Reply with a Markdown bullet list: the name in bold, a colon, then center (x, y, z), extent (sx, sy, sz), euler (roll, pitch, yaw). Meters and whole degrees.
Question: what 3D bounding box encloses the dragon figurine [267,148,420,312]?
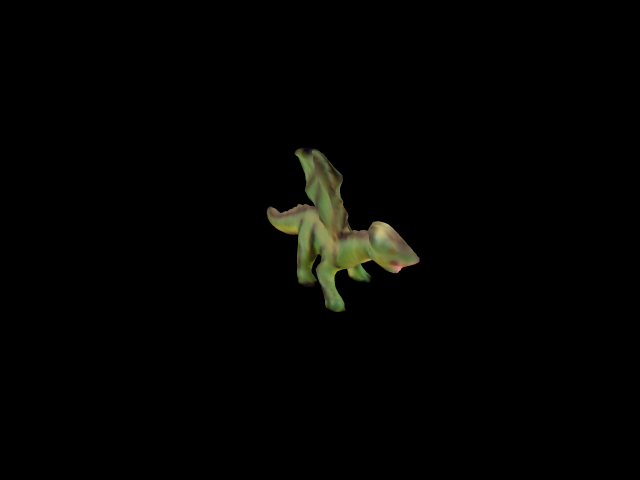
- **dragon figurine**: center (0.003, -0.043, 0.850), extent (0.123, 0.237, 0.416), euler (-22, 41, -29)
